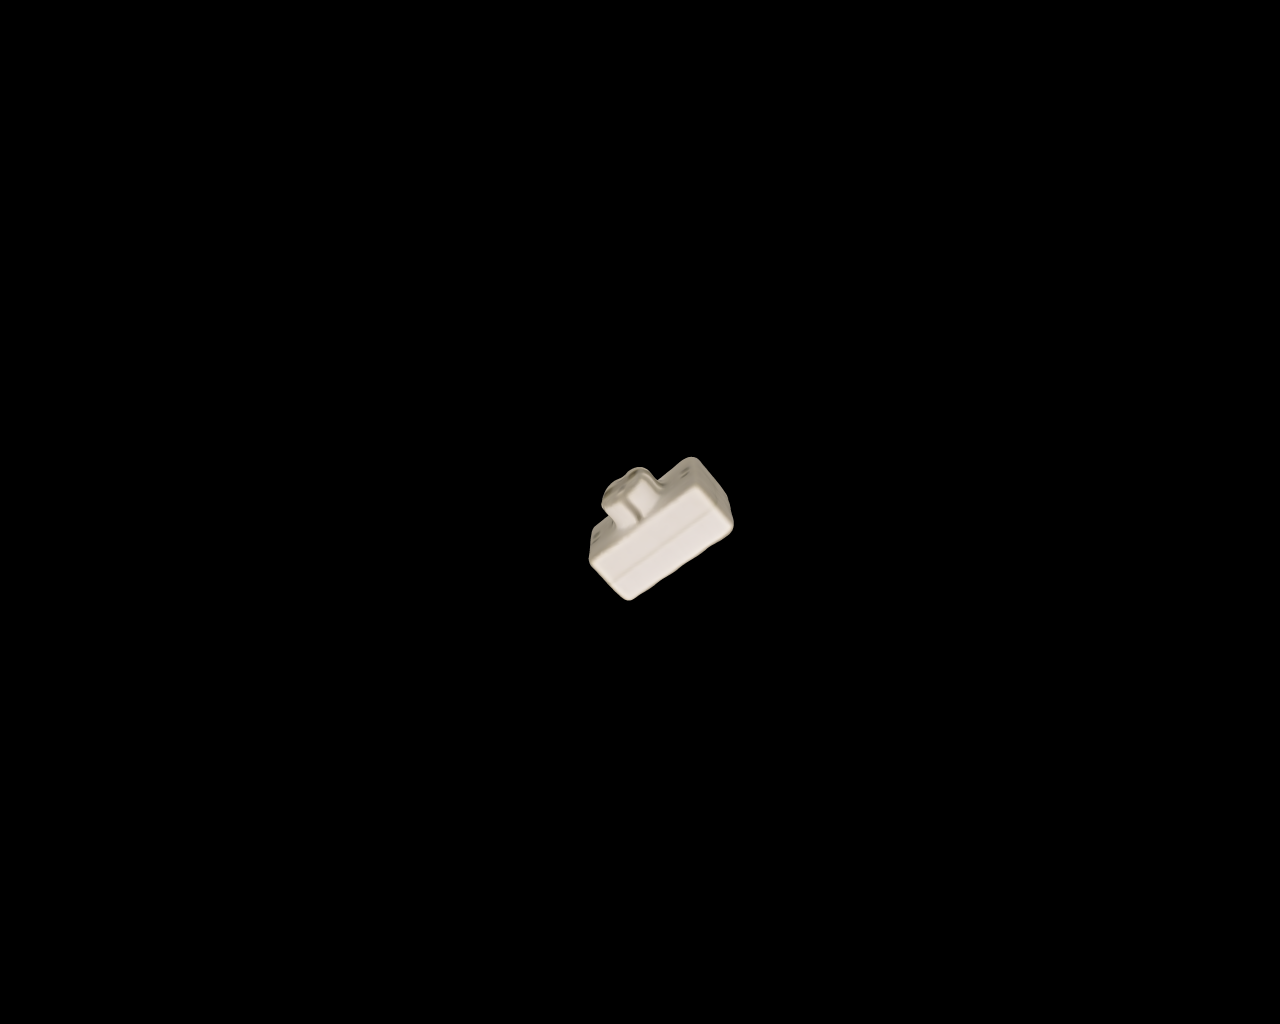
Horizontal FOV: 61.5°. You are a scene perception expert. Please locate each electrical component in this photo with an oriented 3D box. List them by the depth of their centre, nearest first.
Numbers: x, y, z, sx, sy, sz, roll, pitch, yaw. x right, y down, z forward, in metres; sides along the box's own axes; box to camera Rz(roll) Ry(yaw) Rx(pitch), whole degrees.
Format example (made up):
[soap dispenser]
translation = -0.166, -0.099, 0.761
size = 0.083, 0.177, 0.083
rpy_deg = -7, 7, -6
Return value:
[electrical component]
translation = 0.001, -0.003, 0.650
size = 0.083, 0.075, 0.047
rpy_deg = -37, 19, 15
